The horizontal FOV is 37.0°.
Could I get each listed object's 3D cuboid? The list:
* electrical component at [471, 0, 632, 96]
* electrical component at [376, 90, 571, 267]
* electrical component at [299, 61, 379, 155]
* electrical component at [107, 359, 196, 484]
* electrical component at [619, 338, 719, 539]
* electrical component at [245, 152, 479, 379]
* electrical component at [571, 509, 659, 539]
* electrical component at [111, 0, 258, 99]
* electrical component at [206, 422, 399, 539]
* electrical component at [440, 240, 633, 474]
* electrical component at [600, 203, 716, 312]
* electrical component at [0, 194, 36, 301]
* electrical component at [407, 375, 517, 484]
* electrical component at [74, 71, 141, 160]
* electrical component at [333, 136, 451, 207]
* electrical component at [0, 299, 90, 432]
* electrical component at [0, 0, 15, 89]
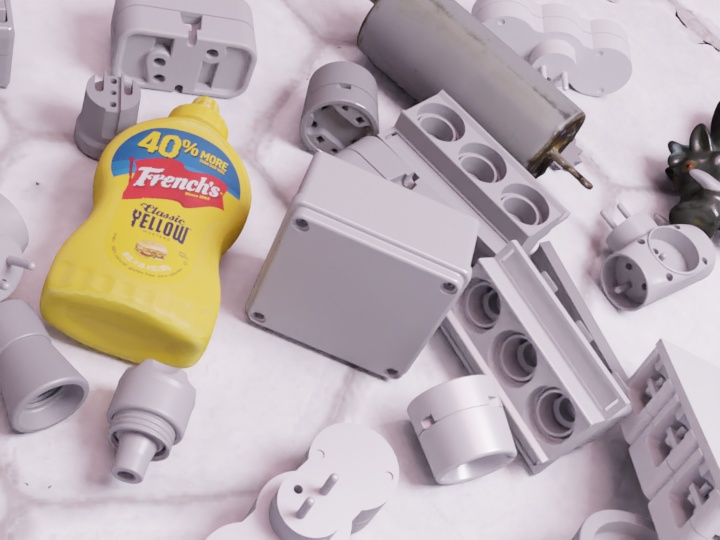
[{"bbox_3d":[0.157,-0.174,0.874,0.138,0.052,0.073,14,50,-13],"label":"electrical component"},{"bbox_3d":[0.073,-0.056,0.744,0.079,0.063,0.121,-32,72,-37],"label":"electrical component"},{"bbox_3d":[-0.013,-0.113,0.757,0.055,0.055,0.047,14,47,-13],"label":"electrical component"},{"bbox_3d":[-0.115,0.083,0.574,0.043,0.043,0.062,20,51,-8],"label":"electrical component"},{"bbox_3d":[0.212,0.120,0.634,0.089,0.061,0.150,26,26,-14],"label":"electrical component"},{"bbox_3d":[0.000,0.000,0.641,0.109,0.108,0.056,23,47,-6],"label":"electrical component"},{"bbox_3d":[0.148,0.192,0.584,0.108,0.060,0.108,25,28,-14],"label":"electrical component"},{"bbox_3d":[-0.123,-0.162,0.747,0.095,0.053,0.059,4,54,-20],"label":"electrical component"},{"bbox_3d":[-0.029,0.128,0.555,0.052,0.073,0.138,42,50,11],"label":"electrical component"},{"bbox_3d":[0.111,0.053,0.673,0.063,0.078,0.121,-3,54,-49],"label":"electrical component"},{"bbox_3d":[0.206,-0.016,0.782,0.077,0.044,0.079,-20,65,-33],"label":"electrical component"},{"bbox_3d":[-0.211,-0.004,0.585,0.079,0.043,0.077,14,42,30],"label":"electrical component"},{"bbox_3d":[0.061,0.095,0.632,0.055,0.055,0.047,-5,61,-26],"label":"electrical component"},{"bbox_3d":[-0.160,-0.099,0.688,0.040,0.046,0.040,11,52,-14],"label":"electrical component"},{"bbox_3d":[0.011,-0.034,0.707,0.095,0.053,0.059,45,51,13],"label":"electrical component"},{"bbox_3d":[-0.179,0.048,0.575,0.044,0.044,0.065,-21,60,-33],"label":"electrical component"},{"bbox_3d":[-0.256,-0.161,0.685,0.062,0.061,0.096,-2,56,-24],"label":"electrical component"}]
